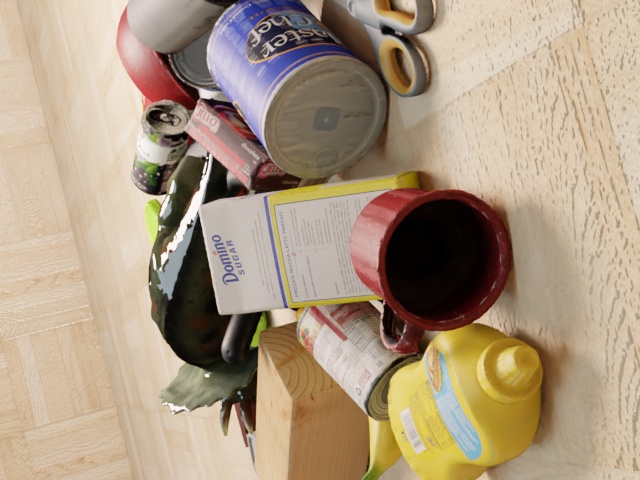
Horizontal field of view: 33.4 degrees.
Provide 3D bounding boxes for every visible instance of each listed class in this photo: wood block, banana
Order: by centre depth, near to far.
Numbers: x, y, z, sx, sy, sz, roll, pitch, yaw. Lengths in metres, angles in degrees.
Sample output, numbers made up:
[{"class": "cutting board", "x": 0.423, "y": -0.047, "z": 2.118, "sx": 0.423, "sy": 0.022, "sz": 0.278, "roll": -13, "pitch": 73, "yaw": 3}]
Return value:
[{"class": "banana", "x": 0.035, "y": 0.120, "z": 0.924, "sx": 0.037, "sy": 0.069, "sz": 0.198, "roll": 76, "pitch": 174, "yaw": -47}, {"class": "wood block", "x": -0.007, "y": 0.179, "z": 1.045, "sx": 0.090, "sy": 0.090, "sz": 0.206, "roll": -121, "pitch": 26, "yaw": -42}]

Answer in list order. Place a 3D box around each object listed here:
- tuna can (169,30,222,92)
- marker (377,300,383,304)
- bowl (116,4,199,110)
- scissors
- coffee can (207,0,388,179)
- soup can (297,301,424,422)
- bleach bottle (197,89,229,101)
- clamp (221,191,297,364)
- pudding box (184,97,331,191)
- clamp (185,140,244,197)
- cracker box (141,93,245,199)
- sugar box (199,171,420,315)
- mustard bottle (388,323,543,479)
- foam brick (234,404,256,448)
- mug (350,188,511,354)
[{"class": "tuna can", "x": -0.109, "y": -0.195, "z": 1.088, "sx": 0.033, "sy": 0.086, "sz": 0.086, "roll": 1, "pitch": -107, "yaw": -73}, {"class": "marker", "x": 0.039, "y": 0.036, "z": 0.927, "sx": 0.121, "sy": 0.020, "sz": 0.020, "roll": -149, "pitch": 49, "yaw": -64}, {"class": "bowl", "x": -0.180, "y": -0.205, "z": 1.199, "sx": 0.162, "sy": 0.055, "sz": 0.162, "roll": 55, "pitch": -163, "yaw": -27}, {"class": "scissors", "x": 0.036, "y": -0.158, "z": 0.810, "sx": 0.202, "sy": 0.016, "sz": 0.096, "roll": -157, "pitch": 56, "yaw": -67}, {"class": "coffee can", "x": -0.022, "y": -0.127, "z": 0.860, "sx": 0.140, "sy": 0.102, "sz": 0.103, "roll": -126, "pitch": 29, "yaw": -49}, {"class": "soup can", "x": 0.036, "y": 0.092, "z": 0.876, "sx": 0.102, "sy": 0.068, "sz": 0.068, "roll": 43, "pitch": 144, "yaw": 40}, {"class": "bleach bottle", "x": -0.134, "y": -0.240, "z": 1.166, "sx": 0.103, "sy": 0.068, "sz": 0.251, "roll": 136, "pitch": 116, "yaw": -73}, {"class": "clamp", "x": -0.046, "y": 0.008, "z": 1.017, "sx": 0.164, "sy": 0.036, "sz": 0.210, "roll": -45, "pitch": -36, "yaw": -58}, {"class": "pudding box", "x": -0.048, "y": -0.081, "z": 0.922, "sx": 0.090, "sy": 0.113, "sz": 0.039, "roll": 43, "pitch": 111, "yaw": 26}, {"class": "clamp", "x": -0.090, "y": -0.075, "z": 1.112, "sx": 0.172, "sy": 0.039, "sz": 0.120, "roll": -37, "pitch": 66, "yaw": 43}, {"class": "cracker box", "x": -0.157, "y": -0.107, "z": 1.302, "sx": 0.164, "sy": 0.072, "sz": 0.214, "roll": 98, "pitch": 151, "yaw": -45}, {"class": "sugar box", "x": -0.004, "y": 0.004, "z": 0.831, "sx": 0.176, "sy": 0.048, "sz": 0.093, "roll": -6, "pitch": 98, "yaw": 29}, {"class": "mustard bottle", "x": 0.104, "y": 0.109, "z": 0.734, "sx": 0.192, "sy": 0.058, "sz": 0.096, "roll": 119, "pitch": 133, "yaw": -63}, {"class": "foam brick", "x": -0.072, "y": 0.209, "z": 1.305, "sx": 0.053, "sy": 0.051, "sz": 0.078, "roll": 142, "pitch": 113, "yaw": -69}, {"class": "mug", "x": 0.066, "y": 0.020, "z": 0.722, "sx": 0.082, "sy": 0.093, "sz": 0.117, "roll": -153, "pitch": 76, "yaw": -72}]
